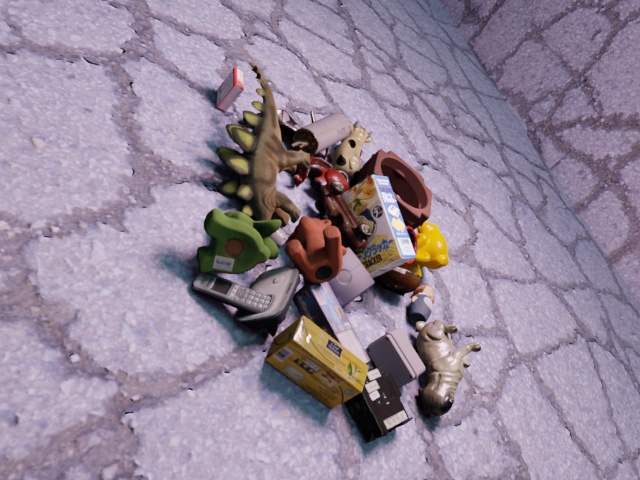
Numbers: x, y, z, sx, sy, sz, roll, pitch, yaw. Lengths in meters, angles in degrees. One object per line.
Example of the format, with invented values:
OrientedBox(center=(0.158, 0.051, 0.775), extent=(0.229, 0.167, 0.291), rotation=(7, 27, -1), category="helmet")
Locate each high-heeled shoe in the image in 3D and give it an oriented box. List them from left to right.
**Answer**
OrientedBox(center=(-0.087, -0.271, 1.436), extent=(0.249, 0.086, 0.145), rotation=(-11, 96, -31), category="high-heeled shoe")

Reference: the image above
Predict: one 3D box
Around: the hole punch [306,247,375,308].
OrientedBox(center=(0.045, 0.090, 1.204), extent=(0.142, 0.092, 0.116), rotation=(55, 40, 4), category="hole punch")

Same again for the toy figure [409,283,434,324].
OrientedBox(center=(0.267, 0.158, 1.393), extent=(0.154, 0.058, 0.064), rotation=(-59, 142, -54), category="toy figure")

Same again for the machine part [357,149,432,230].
OrientedBox(center=(0.199, -0.129, 1.435), extent=(0.201, 0.087, 0.201), rotation=(38, 37, -16), category="machine part")

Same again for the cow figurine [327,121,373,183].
OrientedBox(center=(0.083, -0.250, 1.515), extent=(0.085, 0.127, 0.195), rotation=(34, 41, -23), category="cow figurine")

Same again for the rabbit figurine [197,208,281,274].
OrientedBox(center=(-0.156, -0.015, 1.051), extent=(0.159, 0.121, 0.170), rotation=(4, 22, -10), category="rabbit figurine")

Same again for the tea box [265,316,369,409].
OrientedBox(center=(-0.004, 0.232, 1.015), extent=(0.169, 0.098, 0.068), rotation=(40, 38, -13), category="tea box")

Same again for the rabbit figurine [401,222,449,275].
OrientedBox(center=(0.248, 0.037, 1.444), extent=(0.173, 0.121, 0.162), rotation=(8, 37, -14), category="rabbit figurine")

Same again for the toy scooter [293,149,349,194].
OrientedBox(center=(-0.009, -0.159, 1.384), extent=(0.184, 0.075, 0.135), rotation=(39, 37, -8), category="toy scooter")

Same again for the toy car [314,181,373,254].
OrientedBox(center=(0.049, -0.054, 1.287), extent=(0.053, 0.089, 0.202), rotation=(-4, 55, -44), category="toy car")

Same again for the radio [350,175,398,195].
OrientedBox(center=(0.138, -0.110, 1.490), extent=(0.131, 0.073, 0.230), rotation=(39, 36, -11), category="radio")

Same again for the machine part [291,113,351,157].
OrientedBox(center=(0.008, -0.275, 1.397), extent=(0.079, 0.079, 0.243), rotation=(51, 42, 3), category="machine part")

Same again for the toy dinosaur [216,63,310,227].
OrientedBox(center=(-0.127, -0.188, 1.221), extent=(0.198, 0.105, 0.471), rotation=(17, 62, -30), category="toy dinosaur")

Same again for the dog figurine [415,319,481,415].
OrientedBox(center=(0.259, 0.290, 1.242), extent=(0.173, 0.121, 0.190), rotation=(27, 47, 28), category="dog figurine")

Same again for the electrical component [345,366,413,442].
OrientedBox(center=(0.111, 0.323, 1.083), extent=(0.115, 0.058, 0.134), rotation=(-1, 58, -48), category="electrical component")

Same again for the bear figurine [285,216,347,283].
OrientedBox(center=(-0.015, -0.003, 1.146), extent=(0.196, 0.120, 0.131), rotation=(-107, 178, -50), category="bear figurine")

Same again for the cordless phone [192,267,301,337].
OrientedBox(center=(-0.141, 0.091, 1.033), extent=(0.184, 0.088, 0.147), rotation=(23, 40, -1), category="cordless phone")

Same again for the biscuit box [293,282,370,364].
OrientedBox(center=(0.021, 0.182, 1.115), extent=(0.059, 0.063, 0.203), rotation=(-10, 64, -48), category="biscuit box")

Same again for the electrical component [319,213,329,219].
OrientedBox(center=(0.029, -0.061, 1.376), extent=(0.063, 0.021, 0.094), rotation=(35, 38, -17), category="electrical component")
